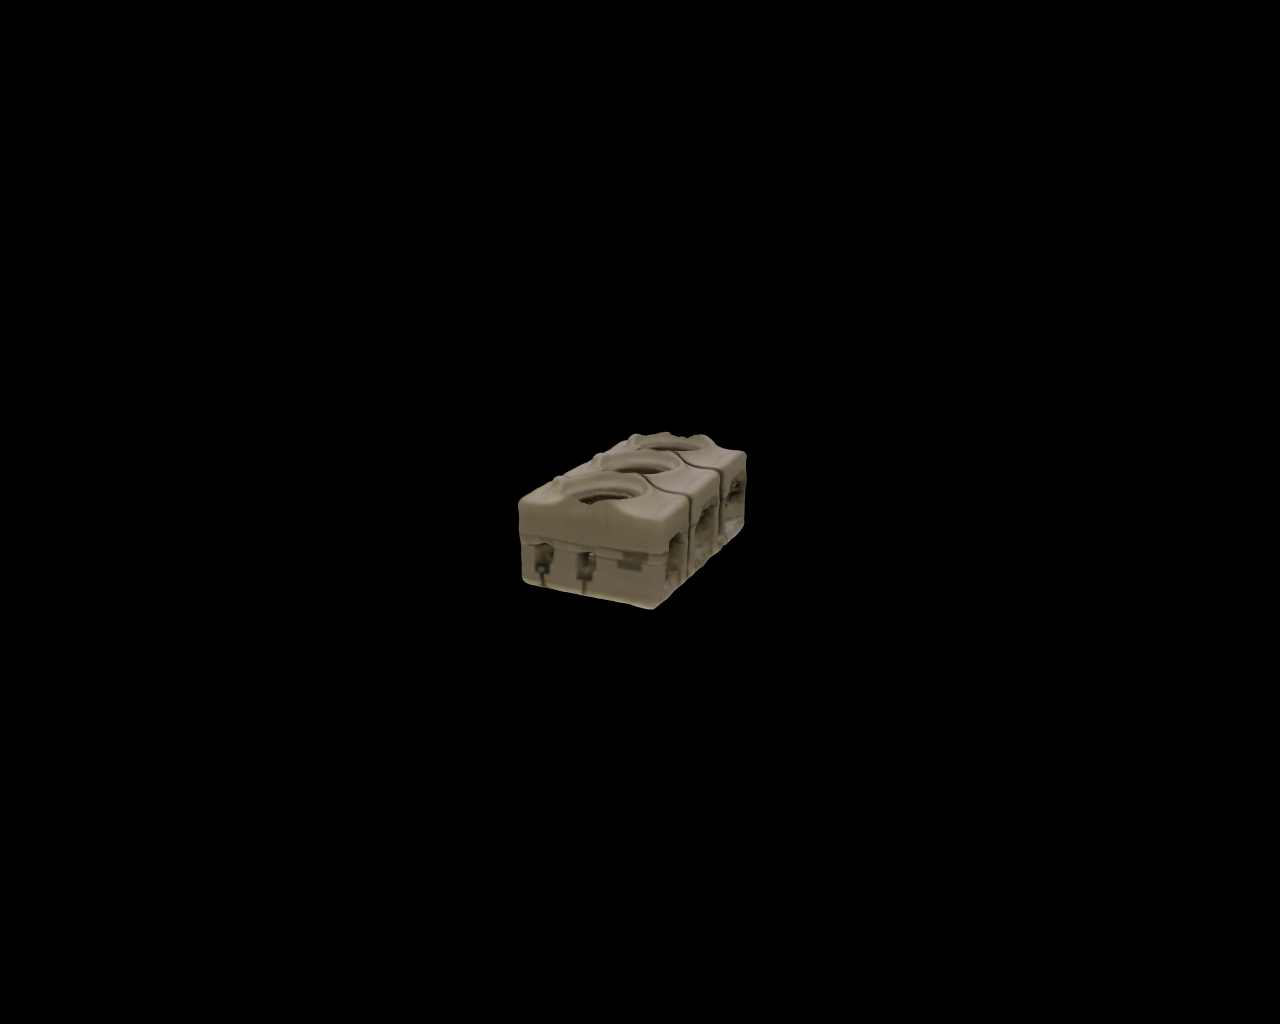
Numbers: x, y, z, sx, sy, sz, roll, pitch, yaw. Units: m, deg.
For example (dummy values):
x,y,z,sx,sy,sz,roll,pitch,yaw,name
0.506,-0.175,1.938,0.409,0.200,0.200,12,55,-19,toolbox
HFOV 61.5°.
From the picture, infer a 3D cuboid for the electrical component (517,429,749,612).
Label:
x,y,z,sx,sy,sz,roll,pitch,yaw,name
0.001,-0.003,0.650,0.089,0.061,0.150,8,20,22,electrical component
